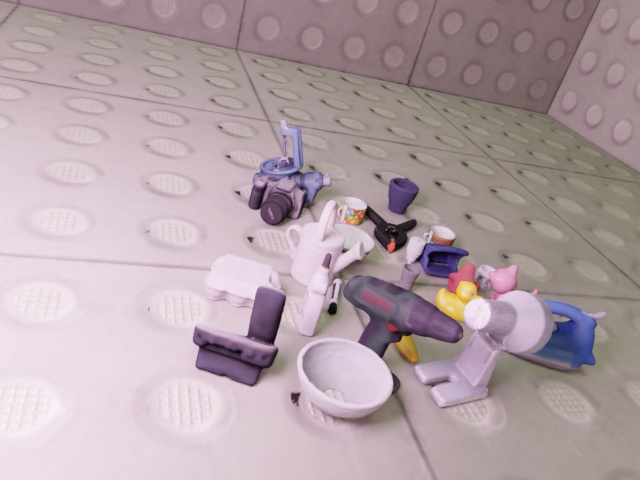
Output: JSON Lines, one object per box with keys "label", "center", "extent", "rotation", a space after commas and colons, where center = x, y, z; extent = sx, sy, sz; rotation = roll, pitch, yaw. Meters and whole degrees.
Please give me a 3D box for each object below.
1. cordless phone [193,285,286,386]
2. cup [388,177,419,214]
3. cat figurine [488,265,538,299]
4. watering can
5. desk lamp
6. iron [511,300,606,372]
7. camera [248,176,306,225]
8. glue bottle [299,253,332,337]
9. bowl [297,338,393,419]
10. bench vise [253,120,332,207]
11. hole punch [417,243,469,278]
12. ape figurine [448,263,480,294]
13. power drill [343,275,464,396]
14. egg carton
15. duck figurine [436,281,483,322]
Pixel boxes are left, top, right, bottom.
{"label": "cordless phone", "center": [-0.132, 0.139, 0.960], "extent": [0.147, 0.185, 0.094], "rotation": [15, 29, -3]}
{"label": "cup", "center": [0.244, -0.134, 1.734], "extent": [0.091, 0.095, 0.118], "rotation": [19, 29, 4]}
{"label": "cat figurine", "center": [0.461, 0.119, 1.386], "extent": [0.127, 0.118, 0.067], "rotation": [25, 30, 14]}
{"label": "watering can", "center": [0.012, 0.004, 1.265], "extent": [0.173, 0.194, 0.101], "rotation": [12, 29, -9]}
{"label": "desk lamp", "center": [0.312, 0.194, 1.074], "extent": [0.204, 0.213, 0.117], "rotation": [-3, 34, -32]}
{"label": "iron", "center": [0.489, 0.186, 1.259], "extent": [0.258, 0.141, 0.118], "rotation": [15, 29, -4]}
{"label": "camera", "center": [-0.118, -0.106, 1.484], "extent": [0.143, 0.101, 0.137], "rotation": [20, 29, 5]}
{"label": "glue bottle", "center": [-0.005, 0.100, 1.110], "extent": [0.037, 0.173, 0.078], "rotation": [13, 29, -7]}
{"label": "bowl", "center": [0.036, 0.247, 0.977], "extent": [0.167, 0.075, 0.167], "rotation": [13, 29, -7]}
{"label": "bench vise", "center": [-0.067, -0.215, 1.579], "extent": [0.208, 0.220, 0.121], "rotation": [7, 30, -18]}
{"label": "hole punch", "center": [0.312, 0.036, 1.478], "extent": [0.109, 0.091, 0.101], "rotation": [8, 30, -16]}
{"label": "ape figurine", "center": [0.353, 0.096, 1.393], "extent": [0.077, 0.092, 0.076], "rotation": [30, 31, 23]}
{"label": "power drill", "center": [0.126, 0.173, 1.016], "extent": [0.228, 0.208, 0.076], "rotation": [35, 33, 29]}
{"label": "egg carton", "center": [-0.154, 0.088, 1.158], "extent": [0.150, 0.069, 0.107], "rotation": [16, 29, -2]}
{"label": "duck figurine", "center": [0.326, 0.132, 1.322], "extent": [0.104, 0.086, 0.078], "rotation": [27, 30, 17]}
